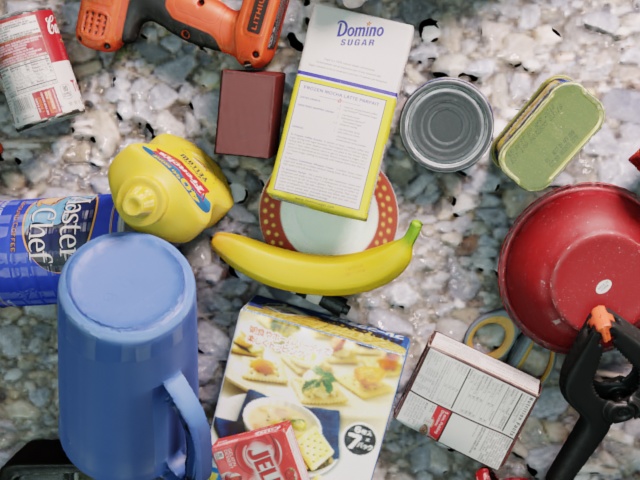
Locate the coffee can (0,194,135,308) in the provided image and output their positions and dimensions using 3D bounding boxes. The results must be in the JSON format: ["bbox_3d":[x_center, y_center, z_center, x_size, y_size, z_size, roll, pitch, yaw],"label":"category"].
[{"bbox_3d":[-0.232,0.009,0.991,0.140,0.102,0.103,-3,100,8],"label":"coffee can"}]

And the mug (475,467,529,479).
[{"bbox_3d":[0.178,0.262,0.989,0.093,0.081,0.117,-34,94,12],"label":"mug"}]

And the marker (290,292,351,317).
[{"bbox_3d":[-0.027,0.040,1.007,0.121,0.020,0.020,26,102,6],"label":"marker"}]

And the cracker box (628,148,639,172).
[{"bbox_3d":[0.397,-0.051,0.898,0.164,0.072,0.213,-45,92,1],"label":"cracker box"}]

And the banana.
[{"bbox_3d":[0.000,0.019,0.970,0.198,0.037,0.069,-5,105,13],"label":"banana"}]

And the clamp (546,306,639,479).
[{"bbox_3d":[0.257,0.148,0.947,0.165,0.036,0.210,-21,123,13],"label":"clamp"}]

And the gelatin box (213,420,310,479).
[{"bbox_3d":[-0.050,0.216,0.970,0.073,0.030,0.089,-17,97,12],"label":"gelatin box"}]

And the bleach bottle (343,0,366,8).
[{"bbox_3d":[0.138,-0.265,0.904,0.251,0.068,0.102,-6,76,7],"label":"bleach bottle"}]

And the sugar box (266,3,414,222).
[{"bbox_3d":[0.019,-0.112,0.949,0.093,0.048,0.176,15,87,5],"label":"sugar box"}]

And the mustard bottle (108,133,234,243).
[{"bbox_3d":[-0.134,-0.043,0.922,0.058,0.191,0.096,-41,92,12],"label":"mustard bottle"}]

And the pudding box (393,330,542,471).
[{"bbox_3d":[0.136,0.149,0.987,0.113,0.039,0.090,25,112,5],"label":"pudding box"}]

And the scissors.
[{"bbox_3d":[0.196,0.048,0.982,0.096,0.016,0.202,16,101,5],"label":"scissors"}]

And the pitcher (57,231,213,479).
[{"bbox_3d":[-0.158,0.110,0.920,0.149,0.145,0.243,7,143,-4],"label":"pitcher"}]

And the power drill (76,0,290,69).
[{"bbox_3d":[-0.118,-0.242,0.955,0.188,0.057,0.184,17,106,7],"label":"power drill"}]

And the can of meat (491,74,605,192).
[{"bbox_3d":[0.196,-0.092,0.923,0.057,0.084,0.102,40,102,-1],"label":"can of meat"}]

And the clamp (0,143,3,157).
[{"bbox_3d":[-0.387,-0.051,1.034,0.171,0.039,0.120,-11,99,10],"label":"clamp"}]

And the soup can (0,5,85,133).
[{"bbox_3d":[-0.264,-0.157,0.984,0.068,0.068,0.102,-16,98,10],"label":"soup can"}]

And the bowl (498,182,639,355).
[{"bbox_3d":[0.241,0.032,0.939,0.162,0.055,0.162,0,102,-2],"label":"bowl"}]

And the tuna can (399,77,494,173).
[{"bbox_3d":[0.114,-0.103,0.958,0.086,0.033,0.086,1,100,7],"label":"tuna can"}]

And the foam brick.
[{"bbox_3d":[-0.064,-0.116,0.971,0.051,0.053,0.078,8,100,7],"label":"foam brick"}]
